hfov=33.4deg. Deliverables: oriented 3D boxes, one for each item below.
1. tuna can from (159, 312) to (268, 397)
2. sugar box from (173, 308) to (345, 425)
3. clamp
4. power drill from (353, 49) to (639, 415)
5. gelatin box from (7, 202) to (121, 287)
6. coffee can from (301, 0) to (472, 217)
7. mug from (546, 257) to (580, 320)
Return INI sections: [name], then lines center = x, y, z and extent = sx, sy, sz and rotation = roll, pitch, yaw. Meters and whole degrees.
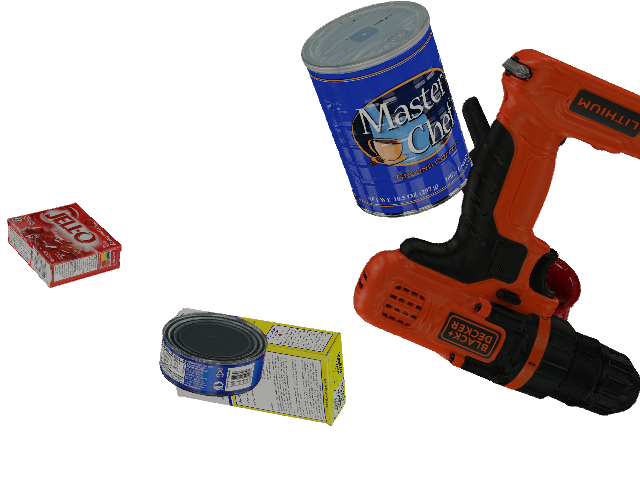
[tuna can]
center = -0.087, 0.092, 0.867
extent = 0.086, 0.034, 0.086
rotation = 9, 21, -4
[sugar box]
center = -0.065, 0.126, 1.084
extent = 0.176, 0.093, 0.048
rotation = 10, 34, 21
[clamp]
center = 0.189, -0.092, 1.166
extent = 0.120, 0.039, 0.171
rotation = 22, 49, 18
[power drill]
center = 0.135, -0.001, 0.615
extent = 0.184, 0.188, 0.057
rotation = 22, 13, -10
[gelatin box]
center = -0.240, 0.002, 0.996
extent = 0.073, 0.030, 0.089
rotation = -17, 40, -37
[coffee can]
center = 0.055, -0.105, 0.853
extent = 0.103, 0.140, 0.103
rotation = -16, 32, 10
[mug]
center = 0.179, 0.059, 0.985
extent = 0.093, 0.081, 0.117
rotation = -14, 42, -19
